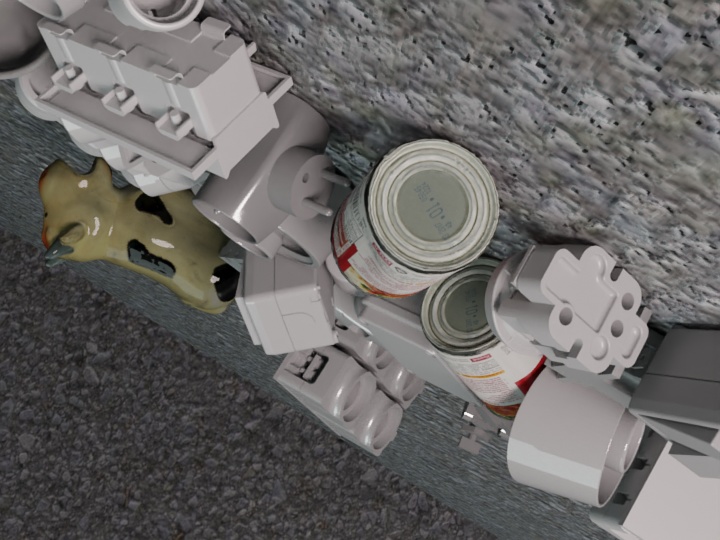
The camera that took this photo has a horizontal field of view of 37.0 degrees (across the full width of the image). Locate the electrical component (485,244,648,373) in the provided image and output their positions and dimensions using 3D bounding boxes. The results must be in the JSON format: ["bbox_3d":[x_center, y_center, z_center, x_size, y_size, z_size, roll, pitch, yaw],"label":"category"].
[{"bbox_3d":[0.102,0.018,0.556,0.078,0.058,0.057,39,164,-28],"label":"electrical component"}]

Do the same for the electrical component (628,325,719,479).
[{"bbox_3d":[0.189,0.070,0.533,0.062,0.061,0.096,36,168,-16],"label":"electrical component"}]

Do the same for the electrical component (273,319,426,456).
[{"bbox_3d":[0.002,0.099,1.010,0.060,0.105,0.186,26,167,26],"label":"electrical component"}]

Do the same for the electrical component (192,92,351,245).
[{"bbox_3d":[-0.040,-0.051,0.588,0.079,0.077,0.043,24,166,32],"label":"electrical component"}]

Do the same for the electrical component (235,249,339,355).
[{"bbox_3d":[-0.053,0.006,0.776,0.061,0.096,0.061,-10,134,6],"label":"electrical component"}]

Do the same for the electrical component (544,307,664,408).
[{"bbox_3d":[0.147,0.050,0.607,0.064,0.042,0.081,30,169,-5],"label":"electrical component"}]

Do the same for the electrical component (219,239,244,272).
[{"bbox_3d":[-0.066,-0.013,0.869,0.056,0.050,0.089,38,167,-22],"label":"electrical component"}]

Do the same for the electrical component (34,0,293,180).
[{"bbox_3d":[-0.109,-0.104,0.567,0.121,0.078,0.063,25,150,29],"label":"electrical component"}]

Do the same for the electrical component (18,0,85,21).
[{"bbox_3d":[-0.139,-0.151,0.486,0.058,0.057,0.078,38,167,-23],"label":"electrical component"}]

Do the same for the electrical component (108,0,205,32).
[{"bbox_3d":[-0.098,-0.132,0.506,0.040,0.040,0.046,38,172,-24],"label":"electrical component"}]

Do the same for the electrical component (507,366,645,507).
[{"bbox_3d":[0.142,0.098,0.677,0.064,0.099,0.099,20,164,25],"label":"electrical component"}]

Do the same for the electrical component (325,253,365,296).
[{"bbox_3d":[0.000,0.000,0.779,0.040,0.040,0.078,28,167,18],"label":"electrical component"}]

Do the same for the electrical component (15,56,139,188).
[{"bbox_3d":[-0.189,-0.109,0.791,0.138,0.052,0.074,36,167,-17],"label":"electrical component"}]

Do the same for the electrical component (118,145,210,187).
[{"bbox_3d":[-0.094,-0.080,0.634,0.057,0.078,0.058,16,-128,-61],"label":"electrical component"}]

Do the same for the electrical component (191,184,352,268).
[{"bbox_3d":[-0.059,-0.042,0.703,0.108,0.060,0.108,30,170,6],"label":"electrical component"}]

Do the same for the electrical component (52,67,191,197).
[{"bbox_3d":[-0.129,-0.096,0.695,0.074,0.052,0.138,-11,158,15],"label":"electrical component"}]

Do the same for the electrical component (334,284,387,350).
[{"bbox_3d":[0.013,0.029,0.855,0.077,0.043,0.079,33,168,-3],"label":"electrical component"}]

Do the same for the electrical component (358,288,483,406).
[{"bbox_3d":[0.058,0.043,0.766,0.078,0.057,0.113,24,166,34],"label":"electrical component"}]

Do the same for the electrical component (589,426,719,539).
[{"bbox_3d":[0.242,0.169,0.724,0.150,0.089,0.062,34,168,-7],"label":"electrical component"}]
